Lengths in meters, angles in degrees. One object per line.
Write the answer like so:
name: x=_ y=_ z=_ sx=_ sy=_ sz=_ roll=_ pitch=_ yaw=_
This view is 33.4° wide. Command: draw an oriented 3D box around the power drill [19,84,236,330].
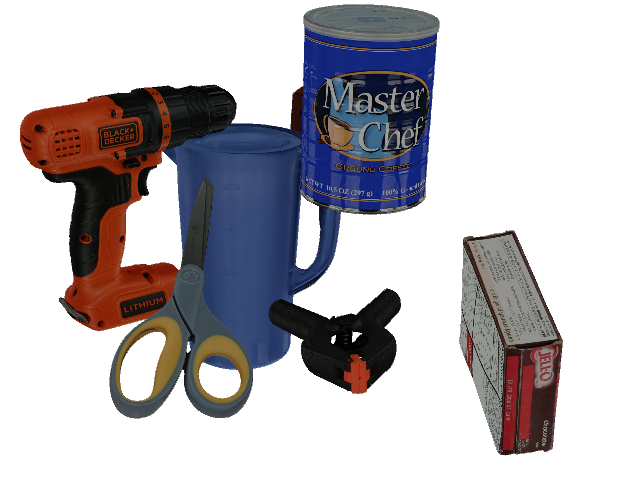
power drill: x=-0.148 y=-0.031 z=0.872 sx=0.184 sy=0.188 sz=0.057 roll=-14 pitch=24 yaw=-32

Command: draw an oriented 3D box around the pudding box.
pudding box: x=0.116 y=0.062 z=0.664 sx=0.039 sy=0.090 sz=0.113 roll=-7 pitch=36 yaw=-5

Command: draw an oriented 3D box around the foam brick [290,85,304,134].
foam brick: x=0.009 y=-0.152 z=1.280 sx=0.078 sy=0.053 sz=0.051 roll=17 pitch=32 yaw=21

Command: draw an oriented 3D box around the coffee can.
coffee can: x=0.036 y=-0.104 z=0.828 sx=0.103 sy=0.140 sz=0.103 roll=2 pitch=23 yaw=-1

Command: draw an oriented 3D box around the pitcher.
pitcher: x=-0.073 y=0.006 z=1.101 sx=0.144 sy=0.243 sz=0.149 roll=-10 pitch=21 yaw=-29

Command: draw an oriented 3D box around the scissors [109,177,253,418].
scissors: x=-0.071 y=0.039 z=0.701 sx=0.096 sy=0.201 sz=0.016 roll=20 pitch=-42 yaw=5

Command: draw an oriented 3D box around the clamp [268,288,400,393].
clamp: x=0.011 y=0.082 z=0.912 sx=0.120 sy=0.039 sz=0.171 roll=-8 pitch=15 yaw=5
